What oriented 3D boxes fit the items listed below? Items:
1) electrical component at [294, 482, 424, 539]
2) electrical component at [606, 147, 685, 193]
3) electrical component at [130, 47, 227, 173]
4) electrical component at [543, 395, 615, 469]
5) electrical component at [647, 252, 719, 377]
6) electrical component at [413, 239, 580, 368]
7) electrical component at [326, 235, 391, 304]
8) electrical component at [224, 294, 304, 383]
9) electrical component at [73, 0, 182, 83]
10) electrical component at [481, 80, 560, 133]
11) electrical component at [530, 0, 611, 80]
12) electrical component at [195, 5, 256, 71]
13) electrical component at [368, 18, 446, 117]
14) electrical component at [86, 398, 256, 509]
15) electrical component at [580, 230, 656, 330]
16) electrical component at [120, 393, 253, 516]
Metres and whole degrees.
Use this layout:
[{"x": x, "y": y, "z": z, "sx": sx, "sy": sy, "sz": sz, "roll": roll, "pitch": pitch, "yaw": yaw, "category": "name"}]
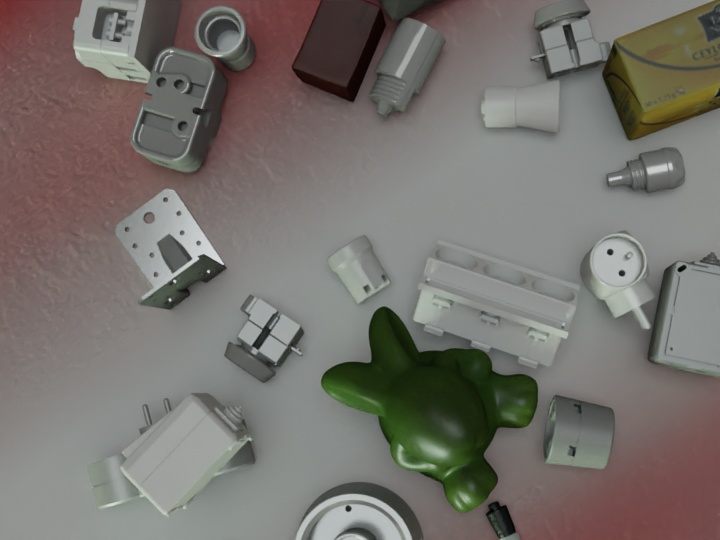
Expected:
[{"x": -0.003, "y": 0.229, "z": 0.871, "sx": 0.108, "sy": 0.060, "sz": 0.108, "roll": -1, "pitch": 84, "yaw": 6, "category": "electrical component"}, {"x": 0.236, "y": -0.080, "z": 0.892, "sx": 0.061, "sy": 0.035, "sz": 0.035, "roll": -11, "pitch": 83, "yaw": 7, "category": "electrical component"}, {"x": -0.154, "y": -0.136, "z": 0.927, "sx": 0.054, "sy": 0.059, "sz": 0.095, "roll": 17, "pitch": 86, "yaw": 8, "category": "electrical component"}, {"x": 0.176, "y": 0.132, "z": 0.866, "sx": 0.047, "sy": 0.055, "sz": 0.055, "roll": 9, "pitch": 85, "yaw": 3, "category": "electrical component"}, {"x": 0.272, "y": 0.034, "z": 0.862, "sx": 0.062, "sy": 0.061, "sz": 0.096, "roll": 12, "pitch": 85, "yaw": 7, "category": "electrical component"}, {"x": 0.109, "y": 0.028, "z": 0.876, "sx": 0.121, "sy": 0.078, "sz": 0.063, "roll": 19, "pitch": 115, "yaw": 8, "category": "electrical component"}, {"x": 0.000, "y": 0.000, "z": 0.907, "sx": 0.040, "sy": 0.040, "sz": 0.046, "roll": -33, "pitch": 87, "yaw": 2, "category": "electrical component"}, {"x": -0.082, "y": 0.061, "z": 0.906, "sx": 0.066, "sy": 0.048, "sz": 0.055, "roll": 33, "pitch": 81, "yaw": 8, "category": "electrical component"}, {"x": -0.196, "y": -0.246, "z": 0.928, "sx": 0.062, "sy": 0.089, "sz": 0.150, "roll": 10, "pitch": 85, "yaw": 7, "category": "electrical component"}, {"x": 0.135, "y": -0.138, "z": 0.906, "sx": 0.065, "sy": 0.044, "sz": 0.044, "roll": 1, "pitch": 84, "yaw": 11, "category": "electrical component"}, {"x": 0.174, "y": -0.195, "z": 0.906, "sx": 0.066, "sy": 0.048, "sz": 0.055, "roll": -14, "pitch": 90, "yaw": 5, "category": "electrical component"}, {"x": -0.113, "y": -0.196, "z": 0.926, "sx": 0.044, "sy": 0.065, "sz": 0.044, "roll": -1, "pitch": 84, "yaw": 7, "category": "electrical component"}, {"x": 0.036, "y": -0.168, "z": 0.918, "sx": 0.043, "sy": 0.043, "sz": 0.081, "roll": 27, "pitch": 88, "yaw": 8, "category": "electrical component"}, {"x": -0.163, "y": 0.145, "z": 0.901, "sx": 0.138, "sy": 0.052, "sz": 0.073, "roll": -17, "pitch": 82, "yaw": 3, "category": "electrical component"}, {"x": 0.212, "y": 0.012, "z": 0.863, "sx": 0.044, "sy": 0.077, "sz": 0.079, "roll": -28, "pitch": 82, "yaw": 2, "category": "electrical component"}, {"x": -0.132, "y": 0.135, "z": 0.840, "sx": 0.061, "sy": 0.061, "sz": 0.096, "roll": 43, "pitch": 89, "yaw": 8, "category": "electrical component"}]
